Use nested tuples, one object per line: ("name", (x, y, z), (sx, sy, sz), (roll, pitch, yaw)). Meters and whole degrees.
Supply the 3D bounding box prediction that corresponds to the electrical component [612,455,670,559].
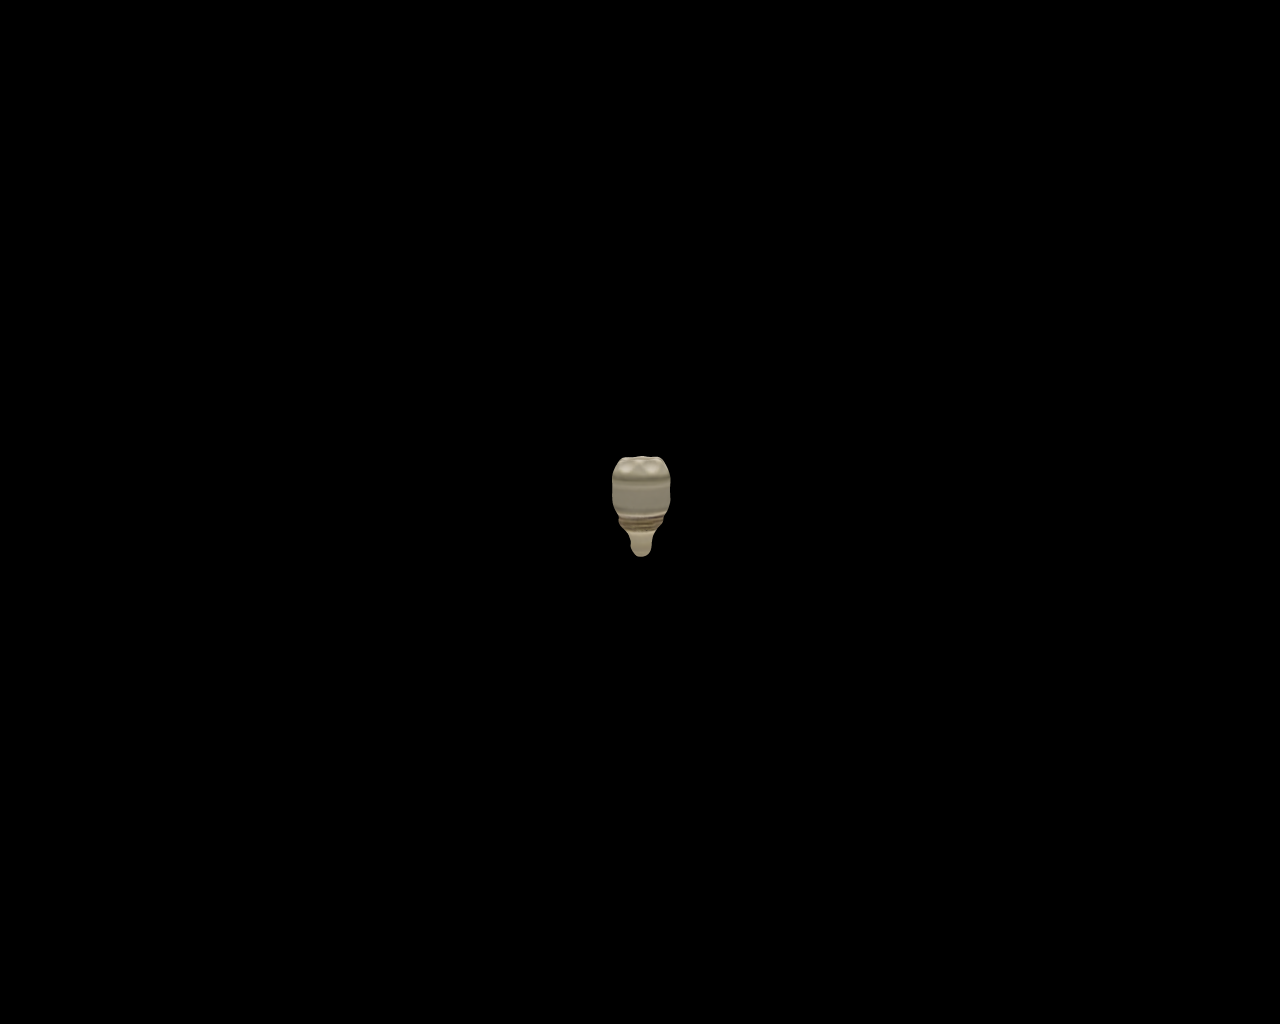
("electrical component", (0.001, -0.003, 0.650), (0.035, 0.061, 0.035), (0, 9, 0))
